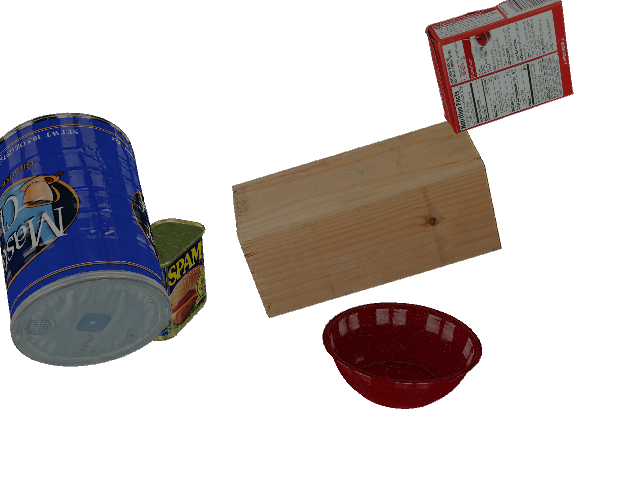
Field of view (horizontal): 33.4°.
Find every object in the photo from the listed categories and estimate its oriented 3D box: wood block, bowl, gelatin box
[{"bbox_3d":[0.038,-0.019,0.910,0.206,0.091,0.090,-16,34,3],"label":"wood block"},{"bbox_3d":[0.081,0.124,1.090,0.162,0.055,0.162,2,25,-1],"label":"bowl"},{"bbox_3d":[0.122,-0.122,0.724,0.089,0.073,0.030,-18,37,1],"label":"gelatin box"}]

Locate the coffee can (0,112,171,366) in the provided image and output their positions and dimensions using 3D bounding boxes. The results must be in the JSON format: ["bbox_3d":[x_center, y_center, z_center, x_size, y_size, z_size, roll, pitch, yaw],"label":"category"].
[{"bbox_3d":[-0.165,-0.001,0.723,0.102,0.140,0.103,-13,-33,-9],"label":"coffee can"}]

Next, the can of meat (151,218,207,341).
[{"bbox_3d":[-0.152,0.038,1.042,0.057,0.084,0.102,9,27,20],"label":"can of meat"}]
